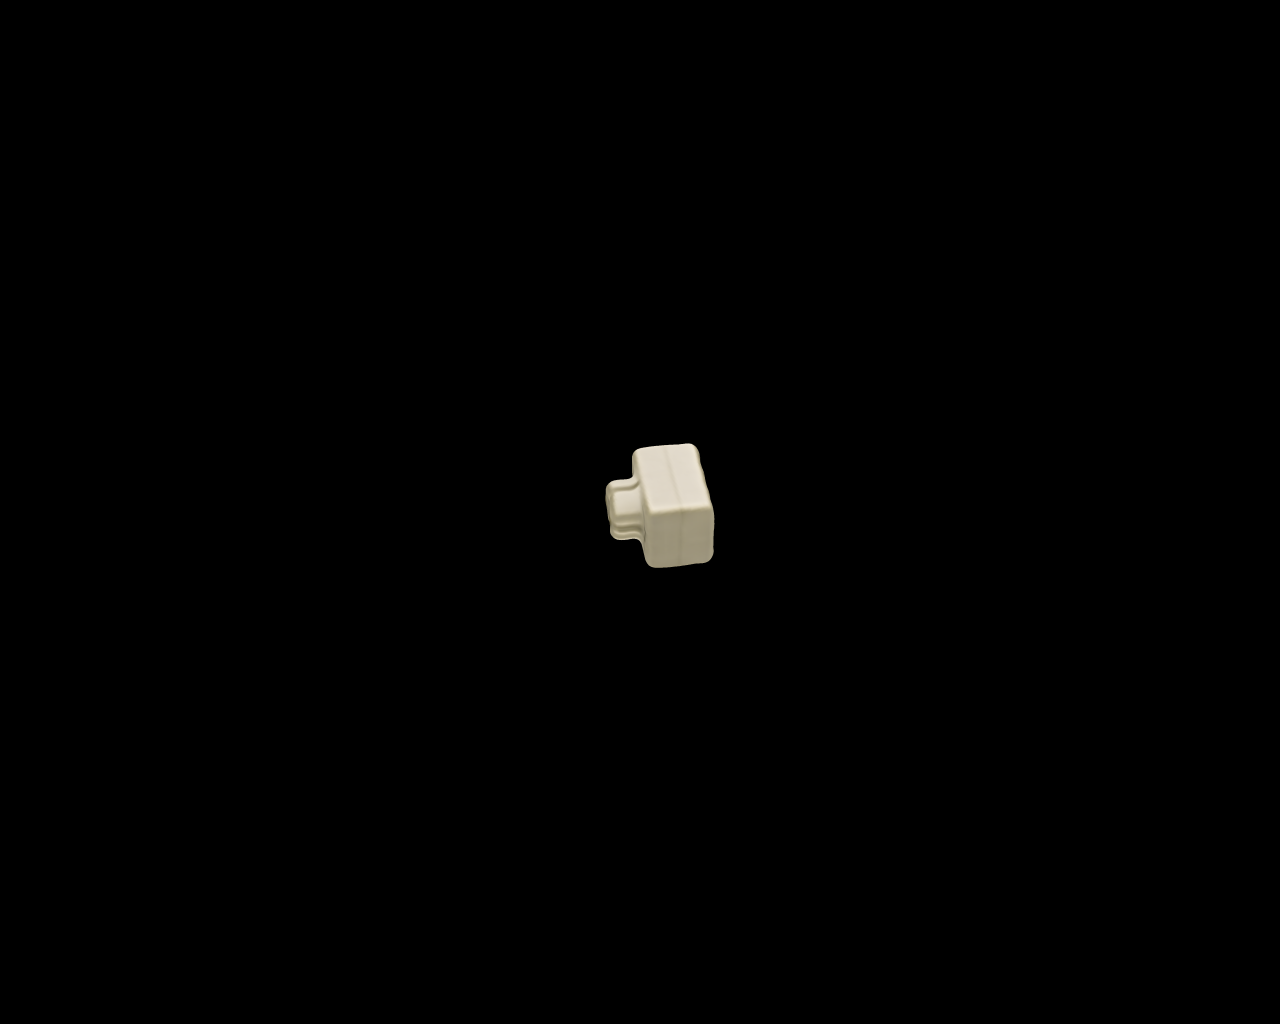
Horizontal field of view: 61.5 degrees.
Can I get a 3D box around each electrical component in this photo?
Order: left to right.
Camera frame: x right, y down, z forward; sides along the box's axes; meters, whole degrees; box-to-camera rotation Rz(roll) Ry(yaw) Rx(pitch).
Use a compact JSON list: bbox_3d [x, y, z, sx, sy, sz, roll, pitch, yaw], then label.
[{"bbox_3d":[0.001,-0.003,0.650,0.077,0.047,0.066,-5,40,-6],"label":"electrical component"}]
